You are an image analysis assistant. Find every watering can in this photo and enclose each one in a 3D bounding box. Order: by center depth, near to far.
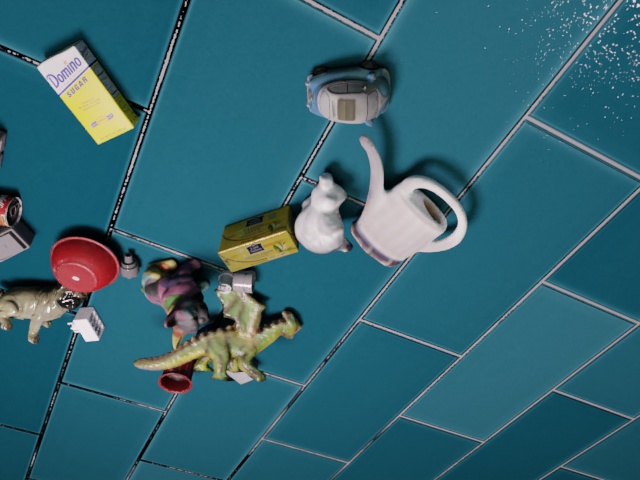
[{"bbox_3d":[0.153,-0.065,1.092,0.344,0.106,0.221,35,122,-24],"label":"watering can"}]

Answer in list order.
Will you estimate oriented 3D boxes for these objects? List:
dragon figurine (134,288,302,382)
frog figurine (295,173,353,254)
[{"bbox_3d":[-0.241,0.230,1.308,0.410,0.122,0.243,9,91,-19],"label":"dragon figurine"},{"bbox_3d":[0.003,-0.055,1.087,0.123,0.140,0.156,-14,129,-9],"label":"frog figurine"}]
